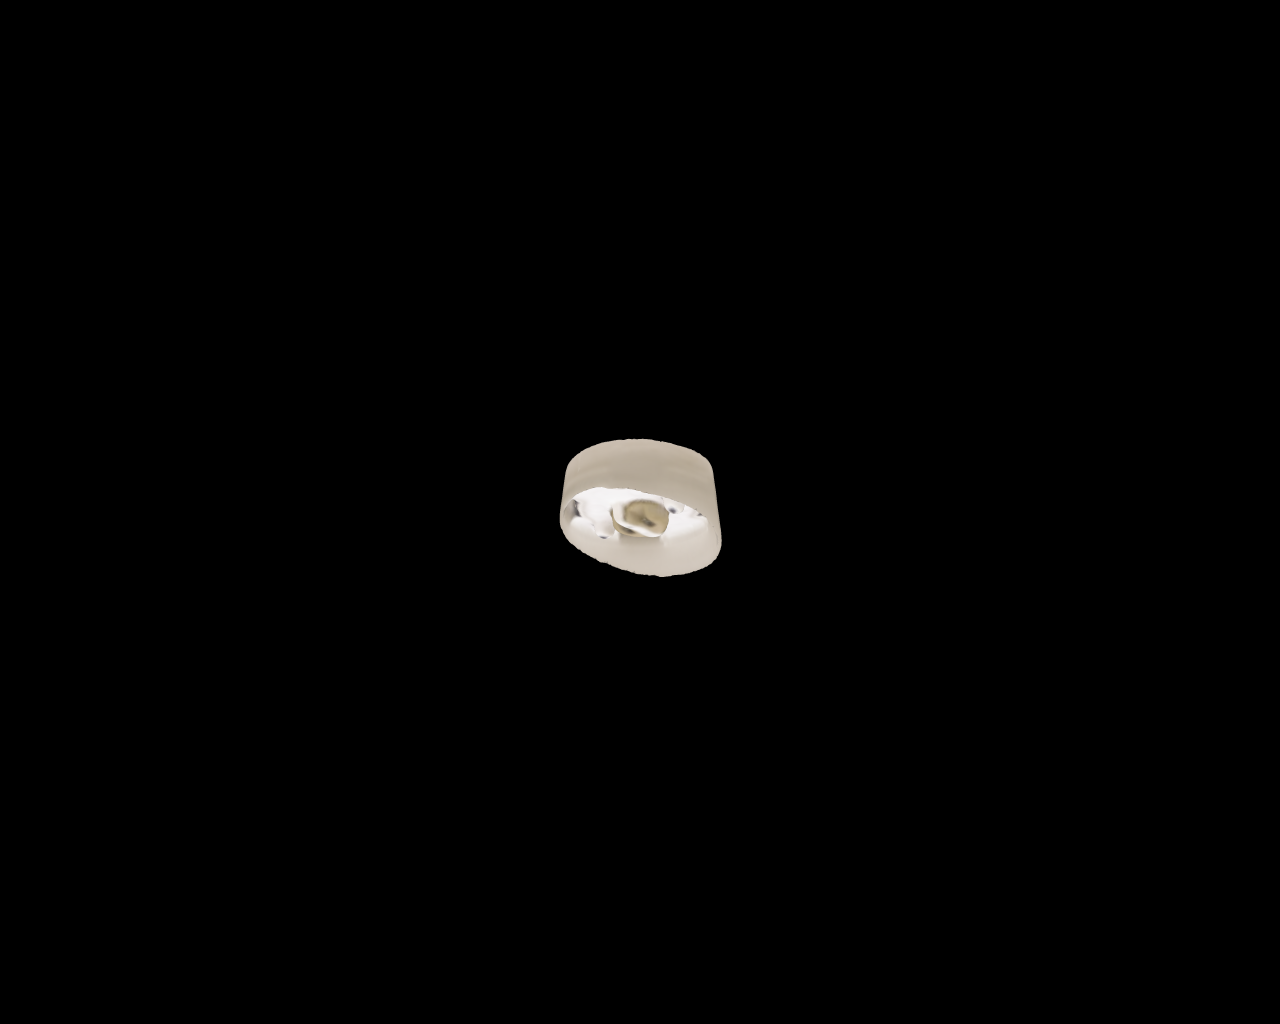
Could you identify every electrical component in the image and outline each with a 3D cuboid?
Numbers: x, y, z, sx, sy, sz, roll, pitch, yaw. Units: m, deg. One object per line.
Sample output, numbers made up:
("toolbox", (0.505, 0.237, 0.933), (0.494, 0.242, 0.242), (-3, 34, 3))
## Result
("electrical component", (0.001, -0.003, 0.650), (0.099, 0.064, 0.099), (0, -23, 0))
